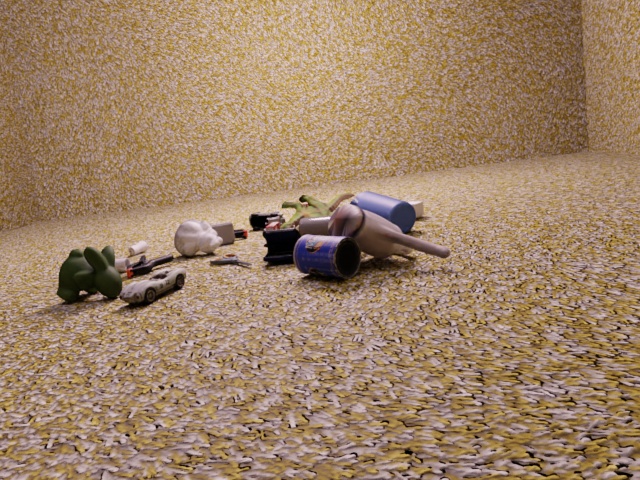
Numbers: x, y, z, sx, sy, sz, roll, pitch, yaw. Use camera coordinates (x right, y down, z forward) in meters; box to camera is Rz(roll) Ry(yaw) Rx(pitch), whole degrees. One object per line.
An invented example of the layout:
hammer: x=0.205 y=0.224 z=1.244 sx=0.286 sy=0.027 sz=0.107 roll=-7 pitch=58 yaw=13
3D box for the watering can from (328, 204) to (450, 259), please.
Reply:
watering can: x=0.157 y=-0.012 z=1.326 sx=0.223 sy=0.105 sz=0.347 roll=24 pitch=-9 yaw=-25

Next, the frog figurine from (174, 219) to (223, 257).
frog figurine: x=-0.420 y=-0.001 z=1.769 sx=0.160 sy=0.120 sz=0.139 roll=15 pitch=56 yaw=44

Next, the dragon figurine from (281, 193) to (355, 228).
dragon figurine: x=0.006 y=-0.099 z=1.971 sx=0.413 sy=0.120 sz=0.245 roll=-22 pitch=25 yaw=-20
